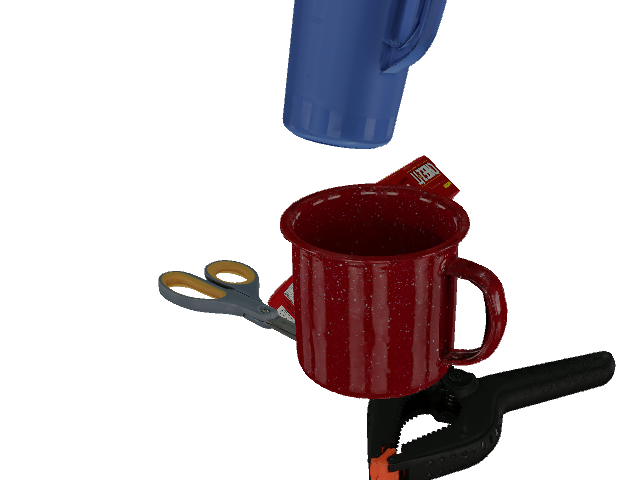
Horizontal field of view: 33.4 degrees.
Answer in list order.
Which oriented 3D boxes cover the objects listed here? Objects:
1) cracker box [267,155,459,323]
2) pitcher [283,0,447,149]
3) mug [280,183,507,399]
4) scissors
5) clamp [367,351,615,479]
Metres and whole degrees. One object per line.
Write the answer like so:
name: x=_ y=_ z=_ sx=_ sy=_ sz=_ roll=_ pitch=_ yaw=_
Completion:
cracker box: x=0.049 y=0.007 z=1.275 sx=0.214 sy=0.072 sz=0.164 roll=-48 pitch=-8 yaw=33
pitcher: x=0.041 y=-0.210 z=0.989 sx=0.145 sy=0.243 sz=0.149 roll=10 pitch=16 yaw=2
mug: x=0.038 y=0.028 z=0.532 sx=0.117 sy=0.081 sz=0.093 roll=13 pitch=28 yaw=28
scissors: x=-0.043 y=0.055 z=0.902 sx=0.202 sy=0.016 sz=0.096 roll=16 pitch=26 yaw=23
clamp: x=0.091 y=0.106 z=0.770 sx=0.165 sy=0.036 sz=0.209 roll=24 pitch=40 yaw=36
